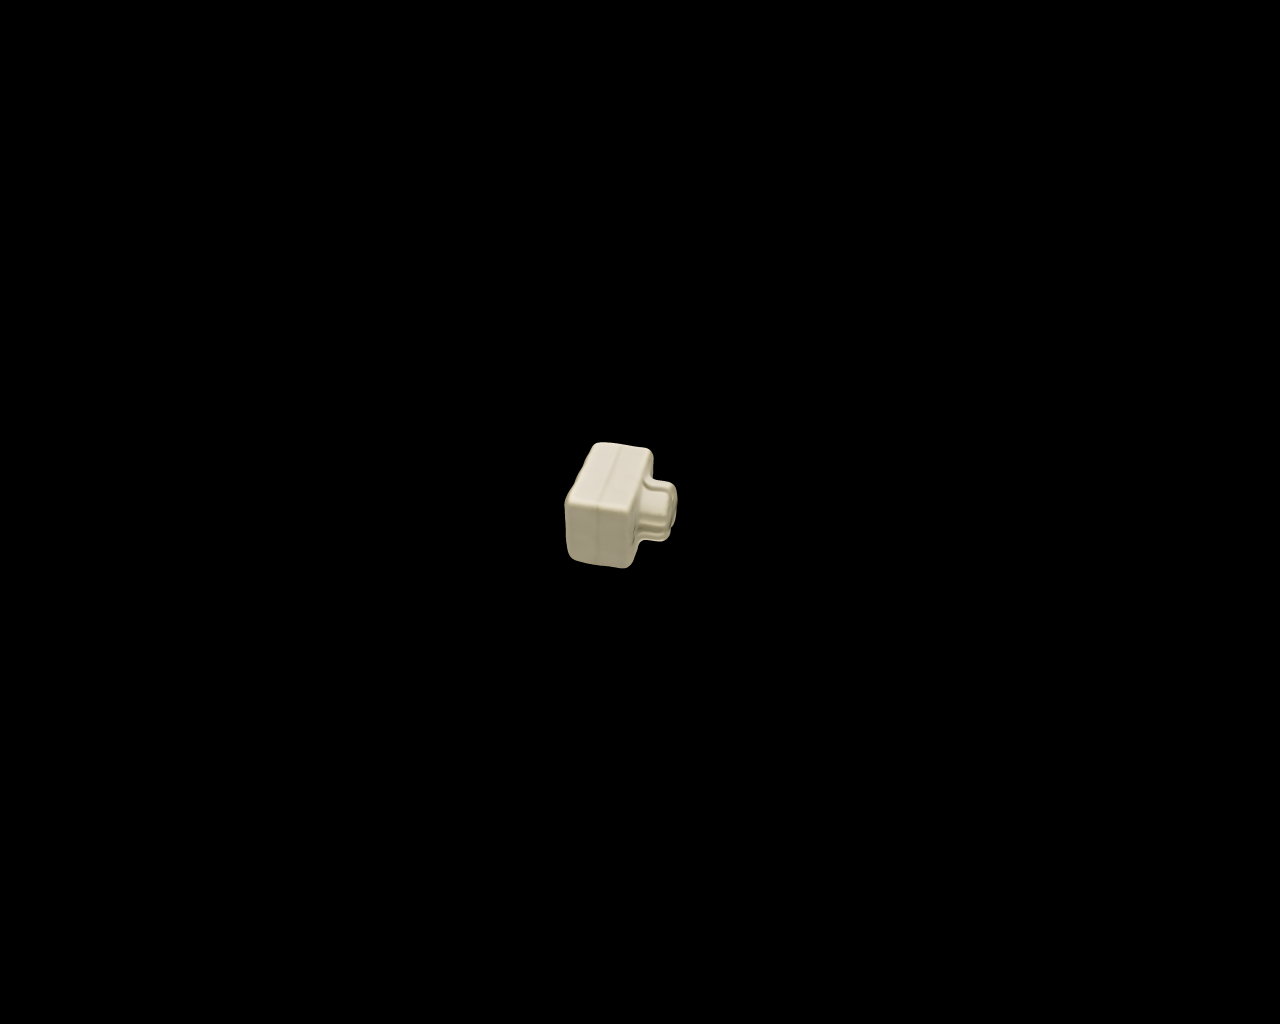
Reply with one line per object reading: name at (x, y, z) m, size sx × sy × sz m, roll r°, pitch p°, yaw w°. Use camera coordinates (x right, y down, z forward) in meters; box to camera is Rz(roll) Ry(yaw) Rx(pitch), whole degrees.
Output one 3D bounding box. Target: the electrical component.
electrical component at (0.001, -0.003, 0.650) m, size 0.077 × 0.047 × 0.066 m, roll 8°, pitch 40°, yaw 10°
